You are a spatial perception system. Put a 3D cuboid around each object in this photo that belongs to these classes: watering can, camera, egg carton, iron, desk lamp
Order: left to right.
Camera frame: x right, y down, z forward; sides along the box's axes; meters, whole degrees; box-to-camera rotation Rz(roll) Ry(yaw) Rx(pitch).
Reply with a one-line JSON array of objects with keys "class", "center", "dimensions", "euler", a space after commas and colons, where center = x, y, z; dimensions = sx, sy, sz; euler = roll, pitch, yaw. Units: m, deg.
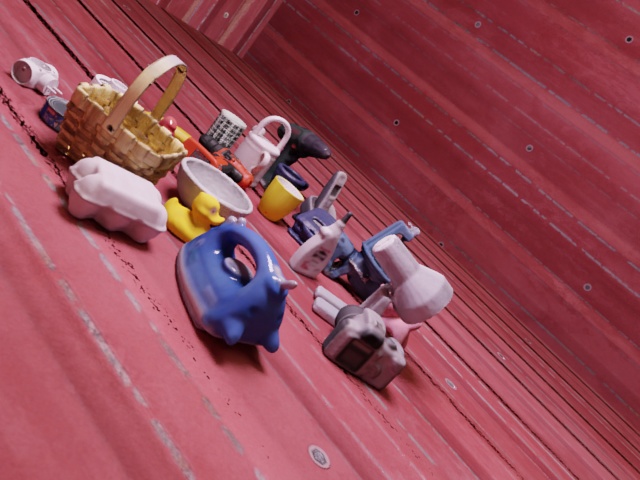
[{"class": "egg carton", "center": [-0.302, -0.060, 0.855], "dimensions": [0.151, 0.069, 0.107], "euler": [27, 20, -41]}, {"class": "iron", "center": [-0.126, 0.041, 0.853], "dimensions": [0.119, 0.141, 0.257], "euler": [24, 22, -47]}, {"class": "watering can", "center": [-0.158, -0.247, 1.507], "dimensions": [0.101, 0.194, 0.172], "euler": [20, 25, -52]}, {"class": "camera", "center": [0.084, 0.177, 1.054], "dimensions": [0.143, 0.100, 0.136], "euler": [36, 15, -16]}, {"class": "desk lamp", "center": [0.128, 0.107, 1.147], "dimensions": [0.203, 0.213, 0.118], "euler": [37, 15, -11]}]

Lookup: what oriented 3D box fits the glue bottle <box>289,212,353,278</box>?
[{"class": "glue bottle", "center": [0.011, 0.004, 1.236], "dimensions": [0.078, 0.173, 0.037], "euler": [25, 21, -44]}]

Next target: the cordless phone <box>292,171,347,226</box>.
[{"class": "cordless phone", "center": [0.029, -0.099, 1.553], "dimensions": [0.094, 0.185, 0.148], "euler": [46, 16, 22]}]

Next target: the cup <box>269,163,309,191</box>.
[{"class": "cup", "center": [-0.093, -0.143, 1.559], "dimensions": [0.118, 0.095, 0.091], "euler": [25, 21, -45]}]

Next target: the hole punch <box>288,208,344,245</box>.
[{"class": "hole punch", "center": [-0.008, -0.023, 1.428], "dimensions": [0.108, 0.091, 0.101], "euler": [45, 15, 17]}]

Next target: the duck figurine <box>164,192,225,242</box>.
[{"class": "duck figurine", "center": [-0.215, -0.046, 0.995], "dimensions": [0.105, 0.086, 0.077], "euler": [38, 15, -10]}]

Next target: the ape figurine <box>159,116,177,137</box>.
[{"class": "ape figurine", "center": [-0.333, -0.218, 1.194], "dimensions": [0.078, 0.092, 0.076], "euler": [21, 24, -51]}]

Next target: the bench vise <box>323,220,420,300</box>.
[{"class": "bench vise", "center": [0.120, 0.026, 1.348], "dimensions": [0.208, 0.219, 0.121], "euler": [31, 17, -32]}]

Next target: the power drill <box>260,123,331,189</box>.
[{"class": "power drill", "center": [-0.081, -0.224, 1.603], "dimensions": [0.076, 0.208, 0.229], "euler": [25, 21, -44]}]

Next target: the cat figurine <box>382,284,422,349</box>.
[{"class": "cat figurine", "center": [0.170, 0.163, 1.274], "dimensions": [0.127, 0.117, 0.067], "euler": [47, 16, 25]}]

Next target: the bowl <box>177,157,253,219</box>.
[{"class": "bowl", "center": [-0.218, -0.083, 1.119], "dimensions": [0.168, 0.074, 0.167], "euler": [37, 15, -11]}]
